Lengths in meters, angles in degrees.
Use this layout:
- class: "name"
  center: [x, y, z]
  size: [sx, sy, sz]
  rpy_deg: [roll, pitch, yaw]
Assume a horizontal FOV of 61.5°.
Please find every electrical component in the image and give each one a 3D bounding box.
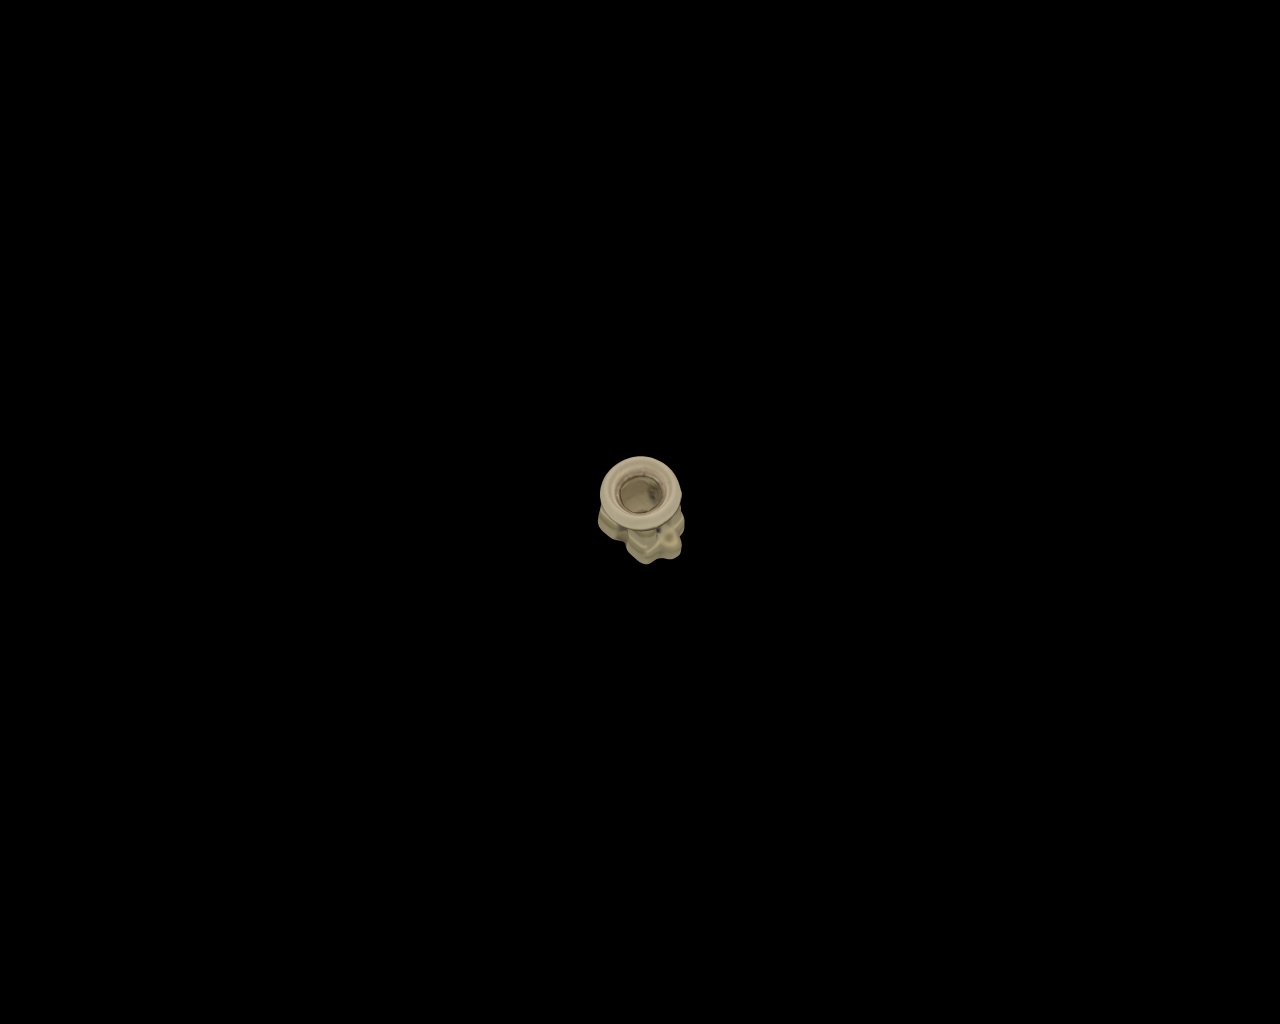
- class: "electrical component"
  center: [0.001, -0.003, 0.650]
  size: [0.066, 0.048, 0.055]
  rpy_deg: [38, -21, 18]
